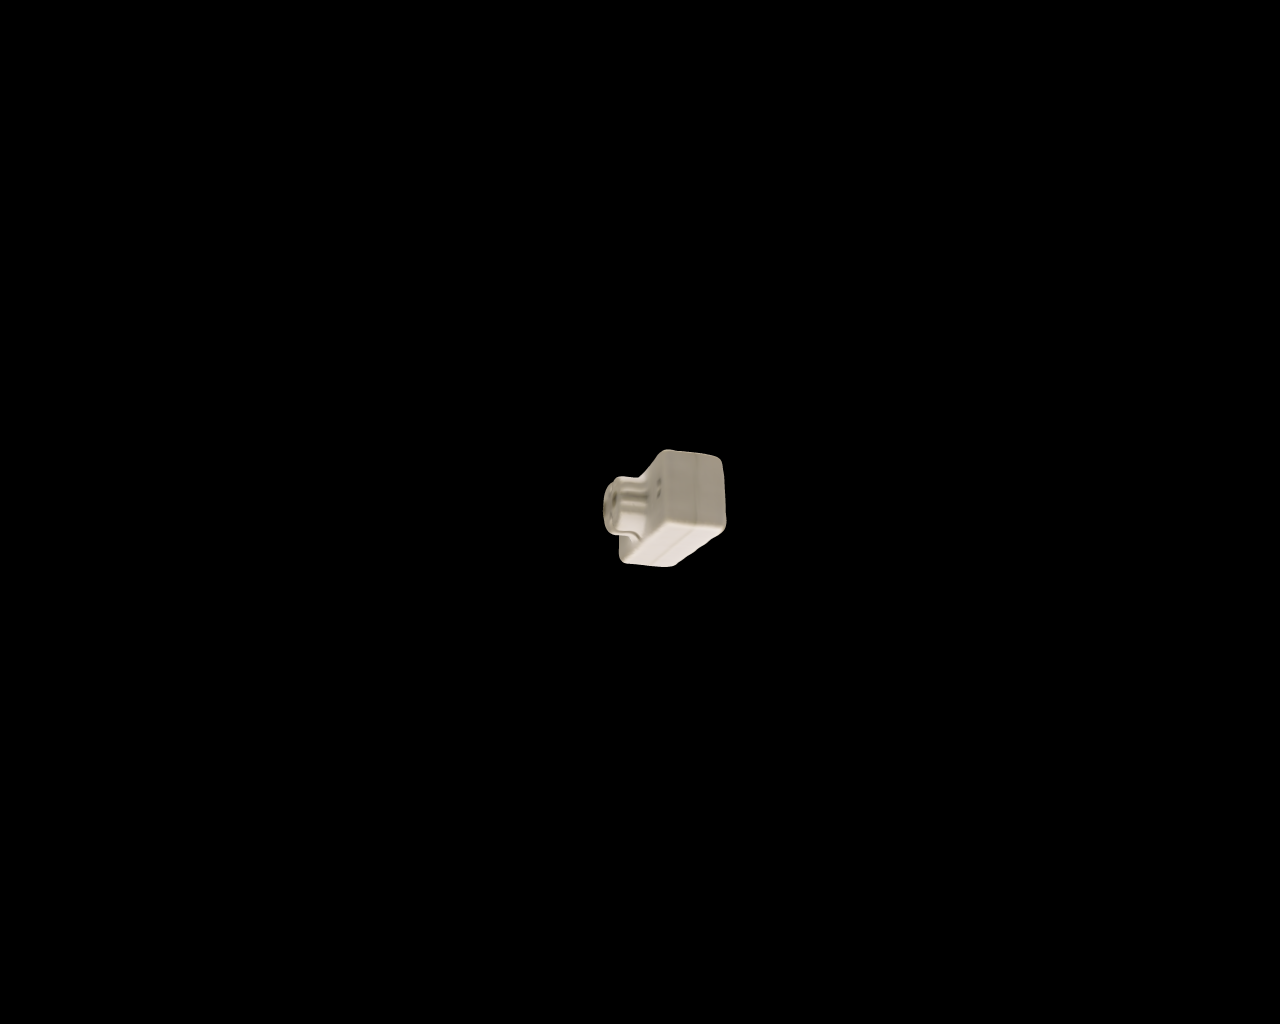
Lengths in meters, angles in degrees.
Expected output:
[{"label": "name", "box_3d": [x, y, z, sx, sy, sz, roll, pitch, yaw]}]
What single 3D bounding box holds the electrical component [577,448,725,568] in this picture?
[{"label": "electrical component", "box_3d": [0.001, -0.003, 0.650, 0.076, 0.047, 0.083, 7, -21, -18]}]
